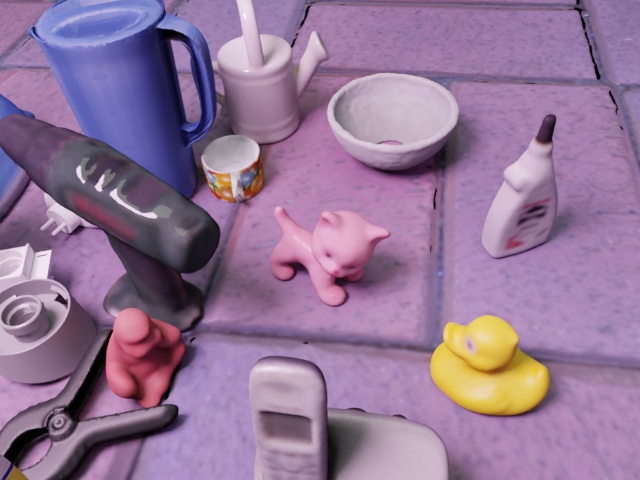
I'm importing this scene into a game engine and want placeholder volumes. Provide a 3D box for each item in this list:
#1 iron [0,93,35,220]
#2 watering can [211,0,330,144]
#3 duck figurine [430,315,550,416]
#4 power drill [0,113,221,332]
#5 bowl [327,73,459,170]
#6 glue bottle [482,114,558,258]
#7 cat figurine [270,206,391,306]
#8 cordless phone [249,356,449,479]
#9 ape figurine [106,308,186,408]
[{"bbox_3d":[-0.449,-0.108,0.707,0.118,0.142,0.258,-5,47,0],"label":"iron"},{"bbox_3d":[-0.077,-0.237,0.764,0.173,0.194,0.100,-25,50,-18],"label":"watering can"},{"bbox_3d":[0.153,0.104,0.506,0.104,0.086,0.077,15,50,17],"label":"duck figurine"},{"bbox_3d":[-0.190,-0.004,0.547,0.229,0.209,0.076,21,52,22],"label":"power drill"},{"bbox_3d":[0.093,-0.143,0.746,0.167,0.075,0.167,-2,47,2],"label":"bowl"},{"bbox_3d":[0.215,-0.055,0.589,0.078,0.173,0.037,-21,49,-14],"label":"glue bottle"},{"bbox_3d":[0.005,0.002,0.589,0.127,0.118,0.067,24,53,24],"label":"cat figurine"},{"bbox_3d":[0.020,0.150,0.405,0.147,0.185,0.094,2,48,7],"label":"cordless phone"},{"bbox_3d":[-0.166,0.099,0.529,0.078,0.092,0.076,-27,51,-19],"label":"ape figurine"}]
